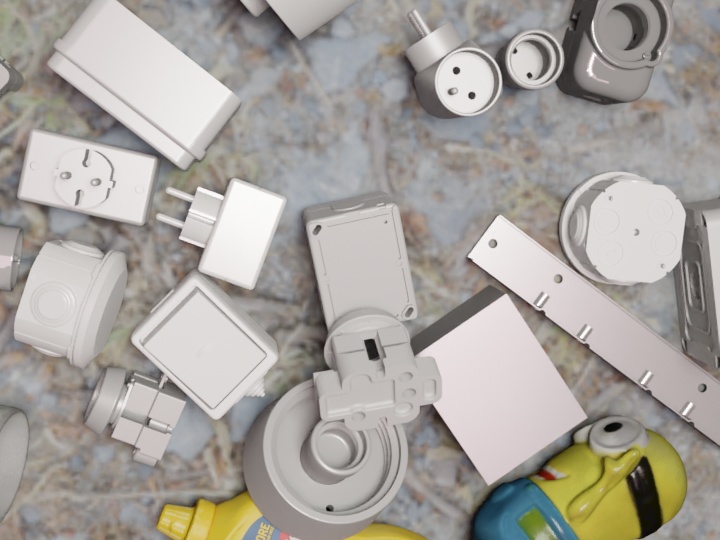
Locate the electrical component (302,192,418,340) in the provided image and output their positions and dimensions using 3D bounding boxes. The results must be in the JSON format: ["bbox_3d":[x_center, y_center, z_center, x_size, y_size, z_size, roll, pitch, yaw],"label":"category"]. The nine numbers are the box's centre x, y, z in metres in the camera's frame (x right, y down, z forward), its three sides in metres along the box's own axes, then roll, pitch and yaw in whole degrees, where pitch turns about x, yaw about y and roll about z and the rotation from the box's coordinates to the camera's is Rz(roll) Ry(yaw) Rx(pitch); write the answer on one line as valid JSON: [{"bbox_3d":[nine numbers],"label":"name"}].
[{"bbox_3d":[0.000,0.000,0.735,0.062,0.061,0.096,-12,106,-4],"label":"electrical component"}]

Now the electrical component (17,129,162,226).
[{"bbox_3d":[-0.177,-0.060,0.697,0.083,0.075,0.047,12,95,-7],"label":"electrical component"}]

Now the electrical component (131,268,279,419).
[{"bbox_3d":[-0.099,0.054,0.726,0.062,0.061,0.096,-45,99,0],"label":"electrical component"}]

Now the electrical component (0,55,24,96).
[{"bbox_3d":[-0.269,-0.137,0.688,0.089,0.055,0.050,44,90,-9],"label":"electrical component"}]

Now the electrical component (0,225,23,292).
[{"bbox_3d":[-0.268,0.006,0.708,0.077,0.044,0.079,8,94,-11],"label":"electrical component"}]

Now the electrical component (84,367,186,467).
[{"bbox_3d":[-0.154,0.095,0.733,0.055,0.048,0.066,23,94,-16],"label":"electrical component"}]

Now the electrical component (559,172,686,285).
[{"bbox_3d":[0.184,-0.028,0.752,0.080,0.051,0.080,-1,96,-6],"label":"electrical component"}]

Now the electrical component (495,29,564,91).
[{"bbox_3d":[0.114,-0.142,0.734,0.040,0.046,0.040,-1,96,-6],"label":"electrical component"}]

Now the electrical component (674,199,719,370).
[{"bbox_3d":[0.261,0.007,0.751,0.057,0.078,0.113,-9,97,-3],"label":"electrical component"}]

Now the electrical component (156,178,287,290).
[{"bbox_3d":[-0.097,-0.032,0.722,0.077,0.047,0.065,20,92,-9],"label":"electrical component"}]

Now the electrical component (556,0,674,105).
[{"bbox_3d":[0.175,-0.163,0.732,0.054,0.059,0.095,15,95,-8],"label":"electrical component"}]

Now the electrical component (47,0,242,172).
[{"bbox_3d":[-0.138,-0.118,0.694,0.113,0.078,0.057,38,88,-9],"label":"electrical component"}]

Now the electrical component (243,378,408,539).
[{"bbox_3d":[-0.020,0.123,0.719,0.108,0.060,0.108,6,66,-15],"label":"electrical component"}]

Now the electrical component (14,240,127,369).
[{"bbox_3d":[-0.187,0.020,0.704,0.051,0.080,0.080,19,94,-3],"label":"electrical component"}]

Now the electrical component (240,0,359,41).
[{"bbox_3d":[-0.057,-0.195,0.682,0.060,0.108,0.108,-39,99,5],"label":"electrical component"}]

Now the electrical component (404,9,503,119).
[{"bbox_3d":[0.055,-0.138,0.713,0.044,0.077,0.079,-34,99,-1],"label":"electrical component"}]

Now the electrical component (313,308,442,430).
[{"bbox_3d":[0.008,0.062,0.693,0.078,0.057,0.058,-9,130,-7],"label":"electrical component"}]
